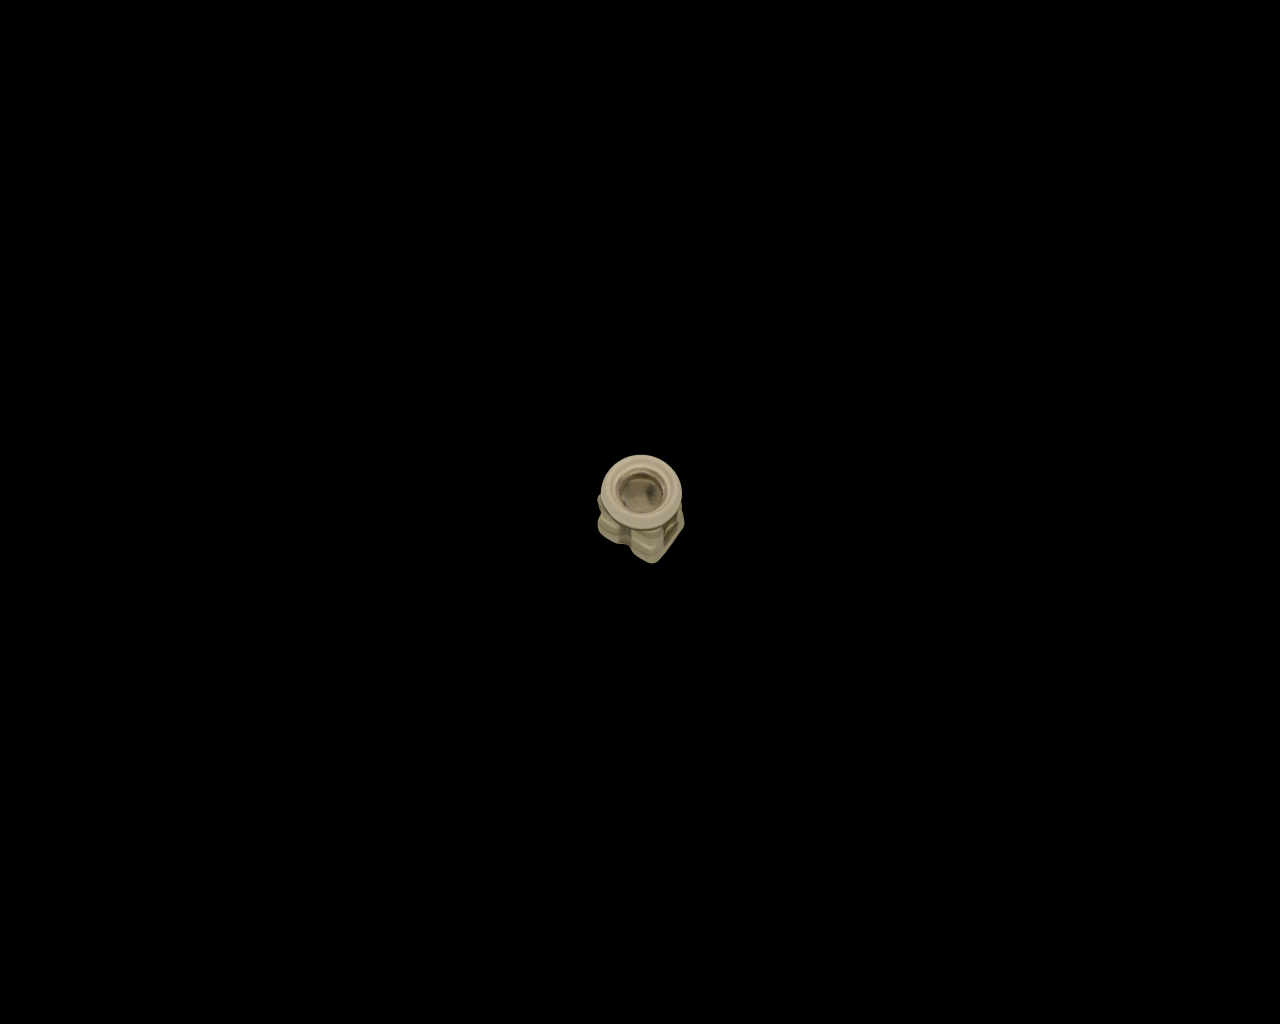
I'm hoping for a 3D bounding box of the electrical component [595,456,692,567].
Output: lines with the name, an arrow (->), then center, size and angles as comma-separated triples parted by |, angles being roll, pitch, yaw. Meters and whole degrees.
electrical component -> 0.001, -0.003, 0.650 | 0.066, 0.048, 0.055 | 30, -23, 14
